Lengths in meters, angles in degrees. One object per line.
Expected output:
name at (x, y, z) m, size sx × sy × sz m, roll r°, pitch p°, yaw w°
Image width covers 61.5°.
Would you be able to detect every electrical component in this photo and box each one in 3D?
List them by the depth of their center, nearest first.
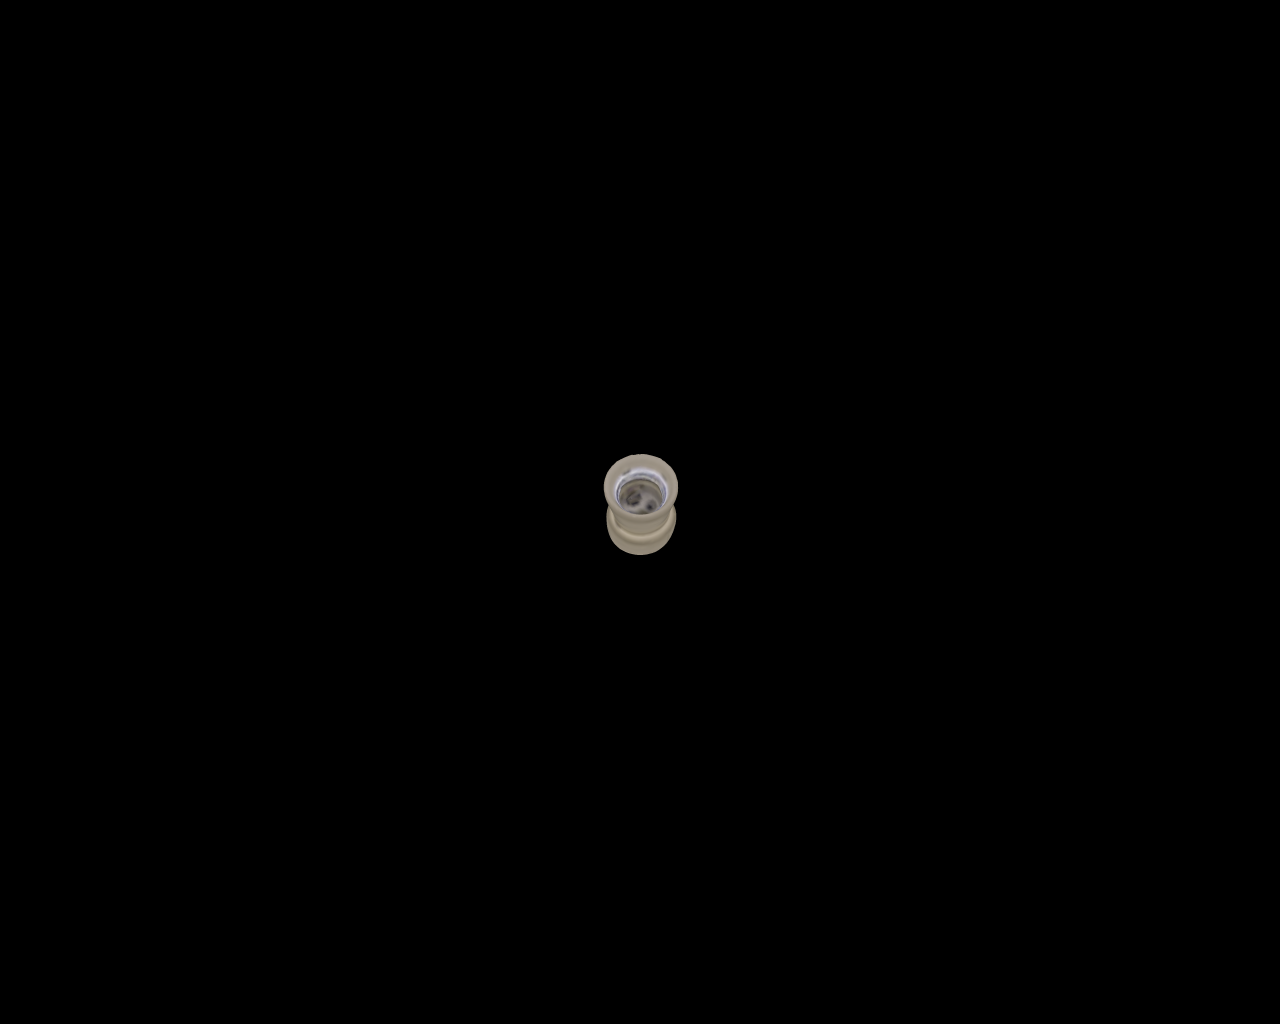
electrical component at (0.001, -0.003, 0.650) m, size 0.045 × 0.045 × 0.055 m, roll 0°, pitch -29°, yaw 0°
